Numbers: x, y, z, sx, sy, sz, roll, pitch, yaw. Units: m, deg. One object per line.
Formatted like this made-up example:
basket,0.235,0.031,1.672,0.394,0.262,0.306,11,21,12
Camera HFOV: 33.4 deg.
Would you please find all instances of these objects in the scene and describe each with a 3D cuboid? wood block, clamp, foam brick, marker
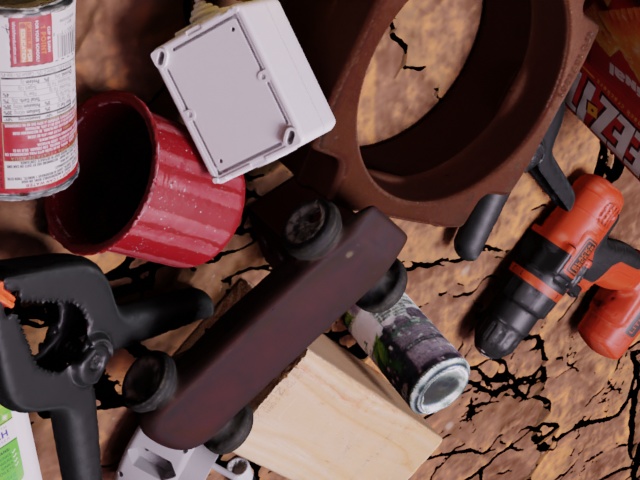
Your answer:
wood block,-0.007,0.125,0.800,0.090,0.091,0.205,-49,139,2
clamp,-0.147,0.077,0.631,0.164,0.036,0.209,-66,152,-11
clamp,0.147,-0.062,0.828,0.120,0.039,0.171,-36,134,-21
foam brick,-0.005,0.001,0.719,0.051,0.078,0.053,-34,134,-15
marker,-0.053,0.221,0.888,0.020,0.020,0.121,-33,136,-16

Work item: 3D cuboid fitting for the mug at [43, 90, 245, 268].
mug,-0.106,-0.024,0.616,0.117,0.093,0.081,-31,152,29

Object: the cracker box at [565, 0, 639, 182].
cracker box,0.239,-0.123,0.721,0.072,0.164,0.213,-31,155,-10

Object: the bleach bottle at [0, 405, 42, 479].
bleach bottle,-0.225,0.065,0.594,0.102,0.068,0.251,-27,133,-31

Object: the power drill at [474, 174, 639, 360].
power drill,0.235,0.048,0.969,0.187,0.057,0.184,29,100,-48

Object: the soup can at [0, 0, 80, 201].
soup can,-0.156,-0.080,0.538,0.068,0.069,0.102,-15,128,-32

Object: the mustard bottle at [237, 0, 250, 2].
mustard bottle,-0.085,-0.172,0.532,0.191,0.058,0.096,-3,144,-38
